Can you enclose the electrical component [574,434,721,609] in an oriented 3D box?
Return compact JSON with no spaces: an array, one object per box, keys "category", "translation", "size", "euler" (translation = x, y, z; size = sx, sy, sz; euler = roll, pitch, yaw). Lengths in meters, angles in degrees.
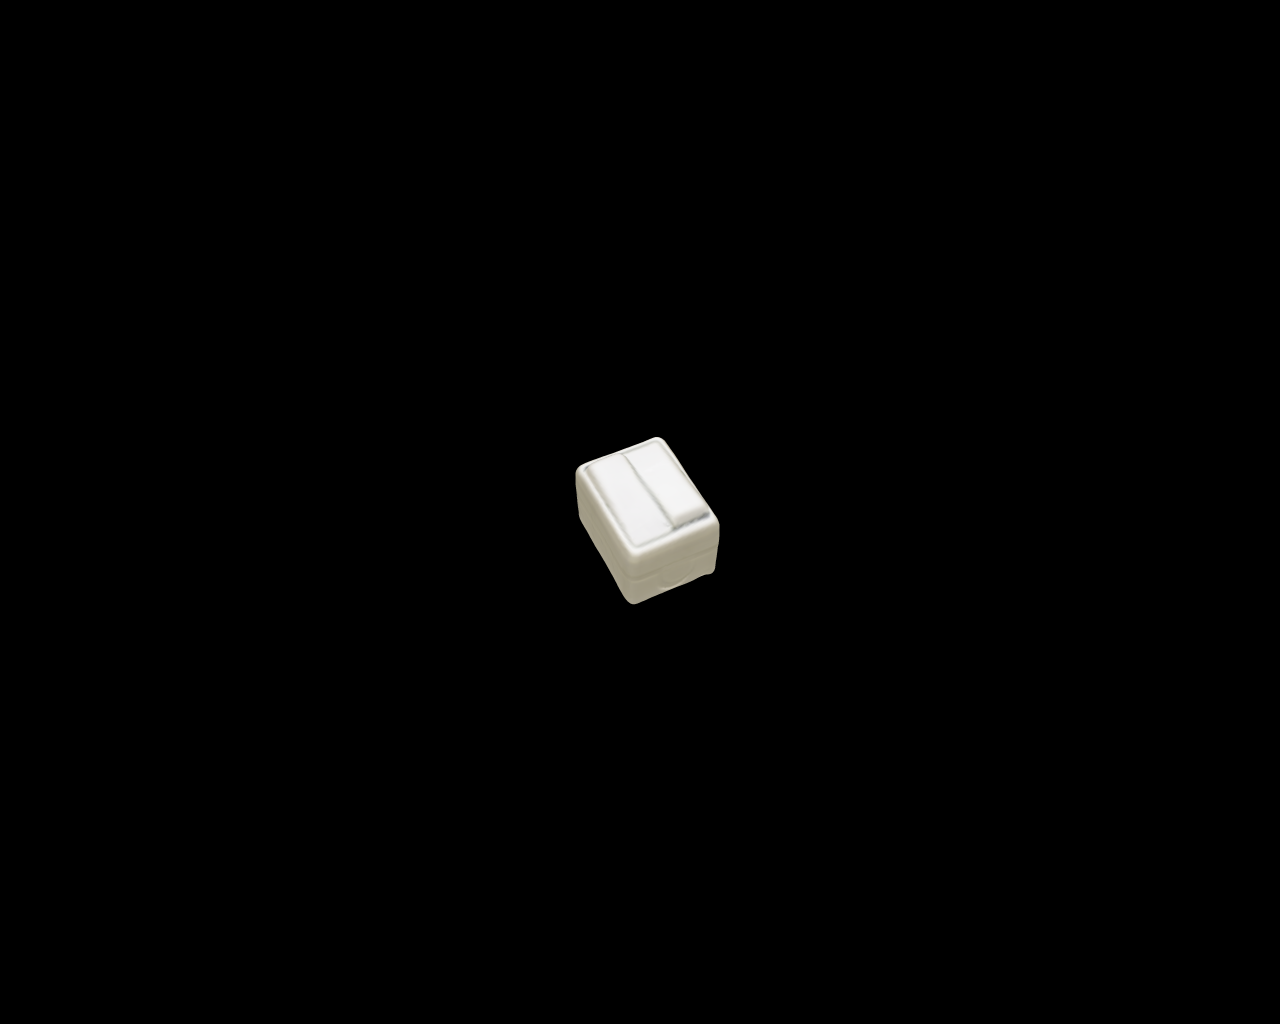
[{"category":"electrical component","translation":[0.001,-0.003,0.650],"size":[0.062,0.096,0.061],"euler":[-21,-36,-16]}]
